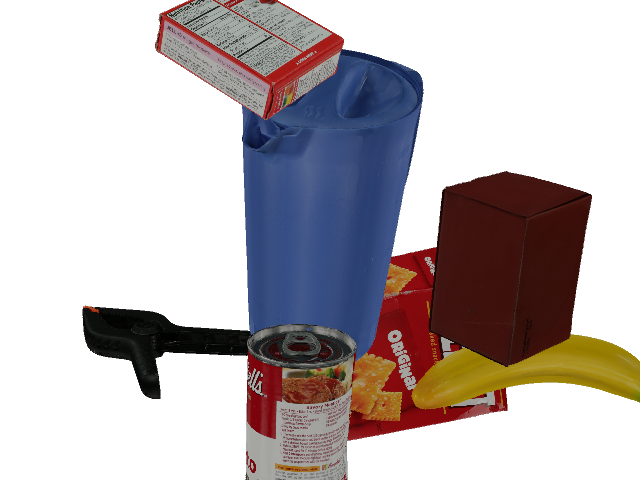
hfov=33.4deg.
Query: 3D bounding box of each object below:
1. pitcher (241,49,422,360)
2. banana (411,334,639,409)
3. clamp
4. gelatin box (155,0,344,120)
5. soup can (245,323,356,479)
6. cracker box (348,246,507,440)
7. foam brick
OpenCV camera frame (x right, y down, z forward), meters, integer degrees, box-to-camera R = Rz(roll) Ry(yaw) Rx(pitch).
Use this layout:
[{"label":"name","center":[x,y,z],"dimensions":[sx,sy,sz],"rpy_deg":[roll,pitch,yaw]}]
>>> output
[{"label":"pitcher","center":[0.008,-0.023,0.845],"dimensions":[0.149,0.243,0.145],"rpy_deg":[0,35,-6]},{"label":"banana","center":[0.162,0.098,0.796],"dimensions":[0.197,0.037,0.069],"rpy_deg":[2,32,-7]},{"label":"clamp","center":[-0.180,0.107,1.094],"dimensions":[0.210,0.036,0.164],"rpy_deg":[12,18,31]},{"label":"gelatin box","center":[-0.043,-0.117,0.644],"dimensions":[0.089,0.030,0.073],"rpy_deg":[33,45,18]},{"label":"soup can","center":[-0.013,0.112,0.673],"dimensions":[0.068,0.102,0.068],"rpy_deg":[2,16,-1]},{"label":"cracker box","center":[0.058,0.101,0.986],"dimensions":[0.213,0.164,0.072],"rpy_deg":[-11,34,2]},{"label":"foam brick","center":[0.090,0.012,0.515],"dimensions":[0.052,0.078,0.051],"rpy_deg":[-16,29,-40]}]
